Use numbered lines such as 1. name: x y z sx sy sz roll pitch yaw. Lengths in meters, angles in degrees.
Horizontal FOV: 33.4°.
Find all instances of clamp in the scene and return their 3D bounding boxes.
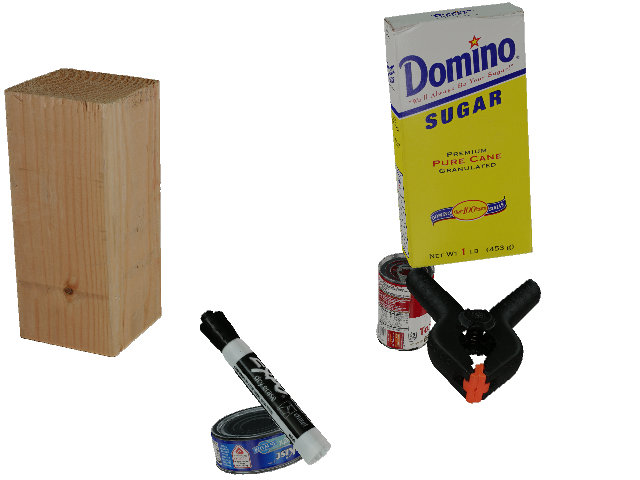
1. clamp: 0.141 0.075 0.909 0.120 0.039 0.171 -3 33 -1

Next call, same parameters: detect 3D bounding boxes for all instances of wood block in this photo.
1. wood block: -0.186 -0.024 0.854 0.091 0.206 0.090 10 23 16

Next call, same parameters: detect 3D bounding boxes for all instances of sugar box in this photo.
1. sugar box: 0.099 -0.073 0.757 0.093 0.176 0.048 -8 22 -3

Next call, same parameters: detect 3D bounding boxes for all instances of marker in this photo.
1. marker: -0.038 0.091 0.682 0.121 0.020 0.020 48 21 21

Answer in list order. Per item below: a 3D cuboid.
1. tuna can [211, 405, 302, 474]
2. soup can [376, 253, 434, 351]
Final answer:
1. tuna can: -0.053 0.175 0.949 0.086 0.034 0.086 -10 9 1
2. soup can: 0.103 0.076 1.305 0.068 0.102 0.068 0 30 0
